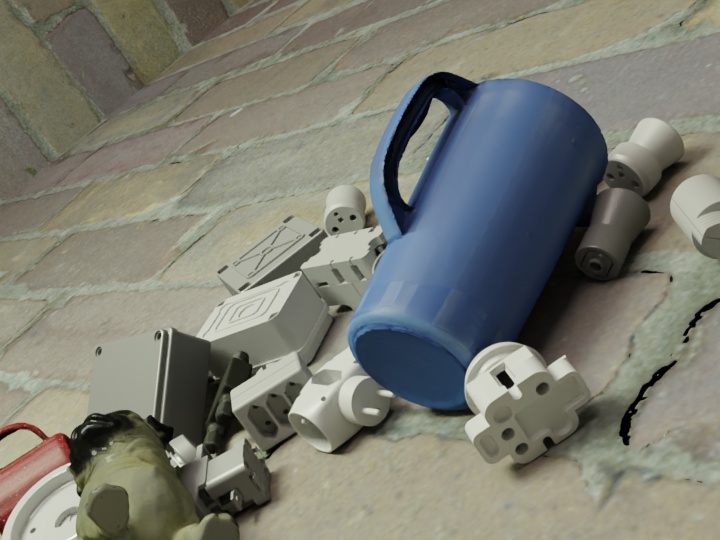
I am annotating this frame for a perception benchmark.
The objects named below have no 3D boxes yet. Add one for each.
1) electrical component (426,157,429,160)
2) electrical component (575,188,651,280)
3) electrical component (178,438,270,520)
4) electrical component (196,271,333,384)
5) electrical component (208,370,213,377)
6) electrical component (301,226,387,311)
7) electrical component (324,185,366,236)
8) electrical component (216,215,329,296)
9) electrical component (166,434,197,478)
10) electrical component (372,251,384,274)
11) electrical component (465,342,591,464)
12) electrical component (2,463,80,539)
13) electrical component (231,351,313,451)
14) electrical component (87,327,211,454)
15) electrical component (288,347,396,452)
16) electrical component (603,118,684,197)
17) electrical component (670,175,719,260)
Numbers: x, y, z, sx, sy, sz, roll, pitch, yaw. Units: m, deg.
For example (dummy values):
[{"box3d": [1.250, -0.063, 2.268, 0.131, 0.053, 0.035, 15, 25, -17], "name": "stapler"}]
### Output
[{"box3d": [0.086, -0.073, 0.979, 0.077, 0.079, 0.044, -5, 43, 35], "name": "electrical component"}, {"box3d": [0.187, -0.024, 0.804, 0.044, 0.044, 0.065, -11, 37, 45], "name": "electrical component"}, {"box3d": [-0.103, 0.165, 0.823, 0.064, 0.042, 0.081, -28, 23, 7], "name": "electrical component"}, {"box3d": [-0.090, 0.058, 1.004, 0.113, 0.057, 0.078, -20, 26, 32], "name": "electrical component"}, {"box3d": [-0.161, 0.090, 1.046, 0.055, 0.048, 0.066, -24, -4, 34], "name": "electrical component"}, {"box3d": [0.000, 0.000, 0.996, 0.089, 0.055, 0.050, -10, 33, 46], "name": "electrical component"}, {"box3d": [-0.016, -0.061, 1.161, 0.045, 0.045, 0.055, -28, 23, 15], "name": "electrical component"}, {"box3d": [-0.081, 0.001, 1.109, 0.109, 0.056, 0.109, -38, 22, -10], "name": "electrical component"}, {"box3d": [-0.149, 0.168, 0.877, 0.055, 0.048, 0.066, -47, 24, -10], "name": "electrical component"}, {"box3d": [0.060, 0.010, 0.913, 0.099, 0.064, 0.099, -16, 29, 9], "name": "electrical component"}, {"box3d": [0.100, 0.081, 0.686, 0.078, 0.058, 0.057, -34, 24, 2], "name": "electrical component"}, {"box3d": [-0.222, 0.211, 0.860, 0.108, 0.060, 0.108, -18, 36, 14], "name": "electrical component"}, {"box3d": [-0.069, 0.101, 0.897, 0.066, 0.047, 0.076, -32, 20, 2], "name": "electrical component"}, {"box3d": [-0.192, 0.116, 0.969, 0.109, 0.056, 0.108, -15, 63, 40], "name": "electrical component"}, {"box3d": [-0.004, 0.098, 0.816, 0.077, 0.043, 0.079, -47, 25, -28], "name": "electrical component"}, {"box3d": [0.229, -0.089, 0.870, 0.055, 0.045, 0.045, -44, 24, -21], "name": "electrical component"}, {"box3d": [0.244, -0.031, 0.729, 0.043, 0.043, 0.081, -30, 22, 12], "name": "electrical component"}]
